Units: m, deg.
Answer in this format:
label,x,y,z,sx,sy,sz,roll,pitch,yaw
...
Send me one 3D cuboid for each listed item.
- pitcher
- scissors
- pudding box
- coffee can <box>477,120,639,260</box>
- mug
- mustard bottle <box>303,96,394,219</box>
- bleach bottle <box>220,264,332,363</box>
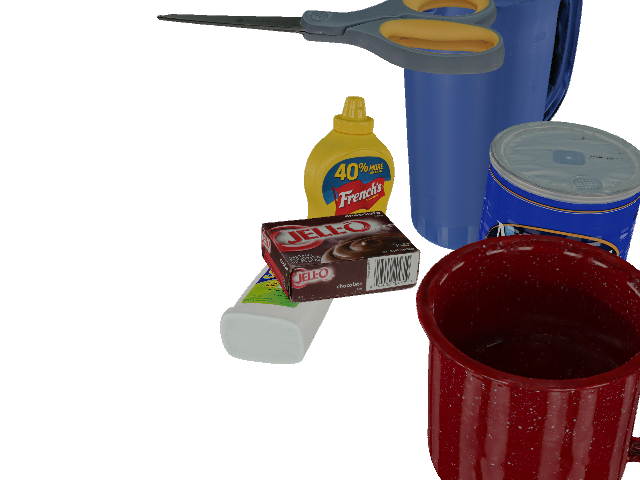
label,x,y,z,sx,sy,sz,roll,pitch,yaw
pitcher,0.143,-0.119,0.932,0.149,0.243,0.145,6,33,13
scissors,0.014,-0.132,0.623,0.202,0.016,0.096,15,41,21
pudding box,0.015,0.012,0.892,0.113,0.039,0.090,-5,26,-17
coffee can,0.158,0.003,0.730,0.103,0.140,0.103,2,32,-2
mug,0.096,0.058,0.420,0.117,0.081,0.093,7,36,14
mustard bottle,0.029,-0.052,1.096,0.096,0.192,0.058,-5,20,-25
bleach bottle,-0.030,0.048,1.279,0.103,0.068,0.250,5,32,16
